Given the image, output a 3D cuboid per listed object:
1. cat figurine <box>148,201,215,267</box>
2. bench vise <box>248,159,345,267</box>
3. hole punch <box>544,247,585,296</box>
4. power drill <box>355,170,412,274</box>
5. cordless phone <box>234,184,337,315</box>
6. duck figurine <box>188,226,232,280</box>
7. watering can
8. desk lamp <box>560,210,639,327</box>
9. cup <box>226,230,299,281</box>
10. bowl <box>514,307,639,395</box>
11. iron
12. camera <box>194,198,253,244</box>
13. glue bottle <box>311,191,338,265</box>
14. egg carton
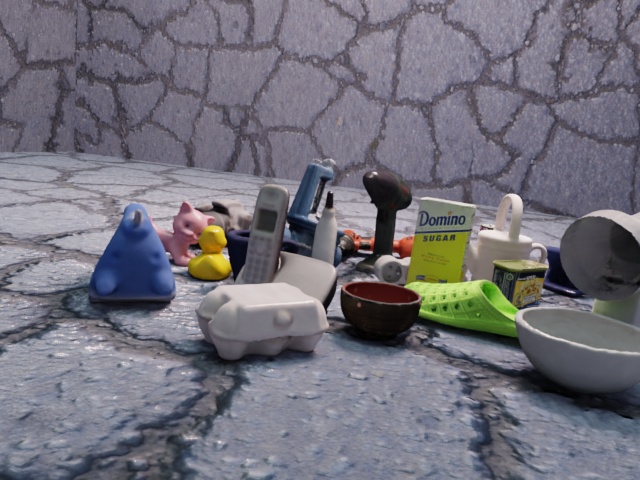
[{"bbox_3d":[-0.262,-0.017,1.057,0.128,0.118,0.067,6,11,-4],"label":"cat figurine"},{"bbox_3d":[-0.028,-0.041,1.053,0.121,0.220,0.208,12,12,29],"label":"bench vise"},{"bbox_3d":[0.520,0.062,1.188,0.101,0.091,0.108,0,12,-31],"label":"hole punch"},{"bbox_3d":[0.129,-0.040,1.171,0.075,0.208,0.230,11,11,22],"label":"power drill"},{"bbox_3d":[-0.045,0.019,0.813,0.147,0.185,0.094,11,12,23],"label":"cordless phone"},{"bbox_3d":[-0.189,0.019,0.999,0.077,0.086,0.104,5,11,-6],"label":"duck figurine"},{"bbox_3d":[0.338,0.009,1.076,0.173,0.194,0.100,2,11,-22],"label":"watering can"},{"bbox_3d":[0.433,0.059,0.815,0.204,0.213,0.117,-2,13,-37],"label":"desk lamp"},{"bbox_3d":[-0.096,0.037,0.933,0.118,0.095,0.091,5,11,-7],"label":"cup"},{"bbox_3d":[0.317,0.140,0.693,0.167,0.075,0.167,6,11,-1],"label":"bowl"},{"bbox_3d":[-0.281,0.006,0.861,0.119,0.141,0.257,2,11,-21],"label":"iron"},{"bbox_3d":[-0.234,-0.041,1.250,0.142,0.101,0.137,13,12,32],"label":"camera"},{"bbox_3d":[0.009,0.003,0.964,0.037,0.173,0.078,7,11,5],"label":"glue bottle"},{"bbox_3d":[-0.070,0.097,0.698,0.151,0.069,0.107,0,12,-32],"label":"egg carton"}]
